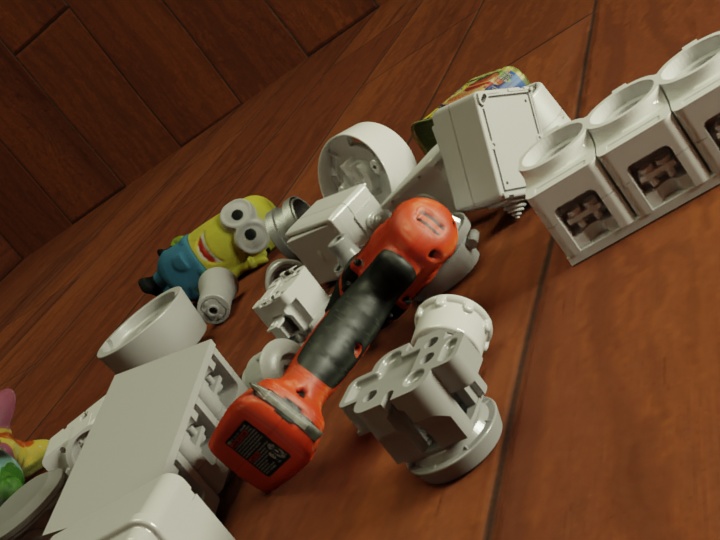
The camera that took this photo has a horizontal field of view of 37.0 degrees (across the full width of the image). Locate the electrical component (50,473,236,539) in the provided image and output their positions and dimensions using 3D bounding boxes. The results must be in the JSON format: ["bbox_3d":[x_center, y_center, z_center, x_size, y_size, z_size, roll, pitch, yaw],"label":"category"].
[{"bbox_3d":[-0.130,0.176,0.601,0.113,0.078,0.057,-31,14,23],"label":"electrical component"}]

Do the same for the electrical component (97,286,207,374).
[{"bbox_3d":[-0.205,0.074,1.090,0.108,0.060,0.108,-35,16,11],"label":"electrical component"}]

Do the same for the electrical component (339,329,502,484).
[{"bbox_3d":[0.037,0.073,0.561,0.078,0.057,0.058,-28,19,32],"label":"electrical component"}]

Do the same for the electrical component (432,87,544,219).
[{"bbox_3d":[0.101,-0.083,0.813,0.062,0.096,0.061,-13,-3,-37],"label":"electrical component"}]

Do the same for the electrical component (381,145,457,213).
[{"bbox_3d":[0.075,-0.079,0.893,0.099,0.048,0.100,-49,5,-34],"label":"electrical component"}]

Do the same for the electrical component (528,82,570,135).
[{"bbox_3d":[0.144,-0.124,0.905,0.055,0.047,0.055,-35,16,11],"label":"electrical component"}]

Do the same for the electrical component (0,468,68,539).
[{"bbox_3d":[-0.256,0.202,0.859,0.080,0.051,0.080,-35,16,11],"label":"electrical component"}]

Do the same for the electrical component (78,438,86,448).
[{"bbox_3d":[-0.160,0.125,0.843,0.096,0.061,0.062,-46,16,-26],"label":"electrical component"}]

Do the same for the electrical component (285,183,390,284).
[{"bbox_3d":[-0.014,-0.030,0.961,0.061,0.061,0.096,-48,18,-31],"label":"electrical component"}]

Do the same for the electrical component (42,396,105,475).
[{"bbox_3d":[-0.227,0.150,0.941,0.089,0.050,0.055,-38,15,0],"label":"electrical component"}]

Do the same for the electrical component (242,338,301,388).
[{"bbox_3d":[-0.067,0.081,0.798,0.062,0.048,0.048,-32,15,45],"label":"electrical component"}]

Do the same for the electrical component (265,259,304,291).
[{"bbox_3d":[-0.070,0.009,1.016,0.044,0.044,0.065,-39,11,-3],"label":"electrical component"}]

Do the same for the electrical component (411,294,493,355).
[{"bbox_3d":[0.050,0.048,0.630,0.048,0.048,0.062,-27,25,34],"label":"electrical component"}]

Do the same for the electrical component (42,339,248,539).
[{"bbox_3d":[-0.136,0.129,0.727,0.089,0.061,0.150,-21,31,22],"label":"electrical component"}]

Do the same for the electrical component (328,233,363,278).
[{"bbox_3d":[0.000,0.000,0.843,0.048,0.062,0.048,-35,16,11],"label":"electrical component"}]

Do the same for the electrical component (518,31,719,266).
[{"bbox_3d":[0.180,-0.081,0.673,0.150,0.061,0.089,-31,17,22],"label":"electrical component"}]

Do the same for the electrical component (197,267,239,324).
[{"bbox_3d":[-0.153,0.030,1.143,0.044,0.044,0.065,-34,21,13],"label":"electrical component"}]

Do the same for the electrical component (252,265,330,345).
[{"bbox_3d":[-0.046,0.035,0.845,0.042,0.063,0.081,-24,20,38],"label":"electrical component"}]

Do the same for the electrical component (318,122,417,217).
[{"bbox_3d":[0.006,-0.089,1.028,0.099,0.099,0.064,-20,17,48],"label":"electrical component"}]
